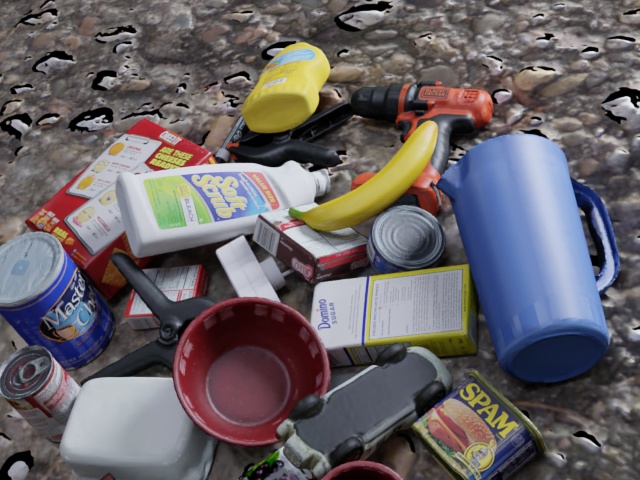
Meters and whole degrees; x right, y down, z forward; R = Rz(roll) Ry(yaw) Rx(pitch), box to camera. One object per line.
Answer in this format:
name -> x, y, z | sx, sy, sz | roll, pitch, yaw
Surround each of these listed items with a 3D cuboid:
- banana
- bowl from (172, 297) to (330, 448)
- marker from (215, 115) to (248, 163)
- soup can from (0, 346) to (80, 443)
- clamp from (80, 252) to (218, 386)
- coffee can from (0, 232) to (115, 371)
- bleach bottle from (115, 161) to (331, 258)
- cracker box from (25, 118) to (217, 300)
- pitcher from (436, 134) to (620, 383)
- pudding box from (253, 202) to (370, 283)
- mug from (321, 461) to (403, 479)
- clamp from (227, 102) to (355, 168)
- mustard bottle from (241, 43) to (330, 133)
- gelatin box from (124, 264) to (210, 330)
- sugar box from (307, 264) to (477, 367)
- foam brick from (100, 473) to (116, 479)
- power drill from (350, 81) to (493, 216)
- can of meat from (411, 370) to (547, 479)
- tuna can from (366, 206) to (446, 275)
banana -> 0.059, -0.063, 1.199 | 0.198, 0.037, 0.070 | -31, 64, 0
bowl -> -0.073, 0.143, 1.109 | 0.162, 0.055, 0.162 | 3, 64, -6
marker -> -0.118, -0.129, 1.421 | 0.020, 0.020, 0.121 | 10, 56, 29
soup can -> -0.304, 0.173, 1.184 | 0.068, 0.102, 0.068 | -12, 48, 13
clamp -> -0.169, 0.096, 1.211 | 0.210, 0.036, 0.164 | 1, 79, 19
coffee can -> -0.316, 0.073, 1.247 | 0.103, 0.140, 0.103 | -11, 48, 13
bleach bottle -> -0.110, -0.053, 1.277 | 0.250, 0.068, 0.102 | -14, 76, -20
cracker box -> -0.245, -0.044, 1.360 | 0.213, 0.072, 0.164 | -44, 44, -17
pitcher -> 0.224, 0.020, 1.093 | 0.149, 0.145, 0.243 | -23, 49, 19
pudding box -> -0.008, 0.002, 1.226 | 0.089, 0.039, 0.114 | -13, 37, -39
mug -> 0.047, 0.267, 0.968 | 0.117, 0.081, 0.093 | 34, 61, 24
clamp -> -0.039, -0.119, 1.362 | 0.172, 0.039, 0.120 | -16, 31, 16
mustard bottle -> -0.037, -0.212, 1.412 | 0.096, 0.058, 0.191 | -15, 30, 22
gelatin box -> -0.181, 0.069, 1.272 | 0.089, 0.030, 0.073 | -5, 49, 16
sugar box -> 0.078, 0.083, 1.144 | 0.176, 0.048, 0.093 | -9, 49, 20
foam brick -> -0.226, 0.289, 1.089 | 0.078, 0.053, 0.051 | -36, 47, -8
power drill -> 0.101, -0.117, 1.294 | 0.185, 0.057, 0.187 | 5, 54, 26
can of meat -> 0.149, 0.188, 1.019 | 0.084, 0.057, 0.102 | -38, 48, -9
tuna can -> 0.096, 0.004, 1.189 | 0.086, 0.034, 0.086 | 3, 58, -5
